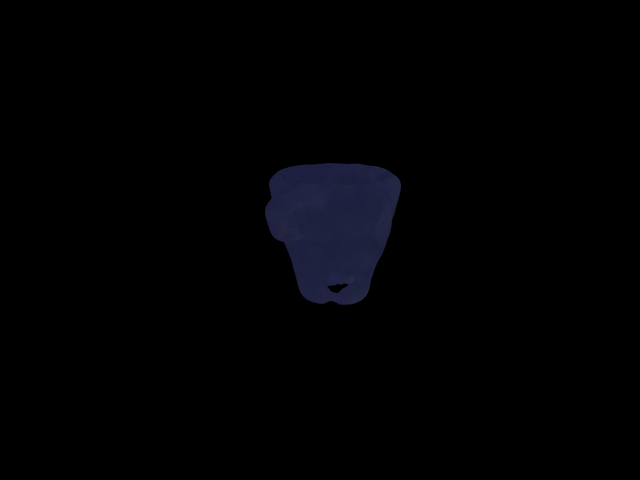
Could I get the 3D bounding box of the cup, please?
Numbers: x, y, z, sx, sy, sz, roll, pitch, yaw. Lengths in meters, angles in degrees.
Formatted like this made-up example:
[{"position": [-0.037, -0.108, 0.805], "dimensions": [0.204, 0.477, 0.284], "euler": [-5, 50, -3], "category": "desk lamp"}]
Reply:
[{"position": [0.004, 0.001, 0.400], "dimensions": [0.091, 0.095, 0.118], "euler": [11, 21, 30], "category": "cup"}]
